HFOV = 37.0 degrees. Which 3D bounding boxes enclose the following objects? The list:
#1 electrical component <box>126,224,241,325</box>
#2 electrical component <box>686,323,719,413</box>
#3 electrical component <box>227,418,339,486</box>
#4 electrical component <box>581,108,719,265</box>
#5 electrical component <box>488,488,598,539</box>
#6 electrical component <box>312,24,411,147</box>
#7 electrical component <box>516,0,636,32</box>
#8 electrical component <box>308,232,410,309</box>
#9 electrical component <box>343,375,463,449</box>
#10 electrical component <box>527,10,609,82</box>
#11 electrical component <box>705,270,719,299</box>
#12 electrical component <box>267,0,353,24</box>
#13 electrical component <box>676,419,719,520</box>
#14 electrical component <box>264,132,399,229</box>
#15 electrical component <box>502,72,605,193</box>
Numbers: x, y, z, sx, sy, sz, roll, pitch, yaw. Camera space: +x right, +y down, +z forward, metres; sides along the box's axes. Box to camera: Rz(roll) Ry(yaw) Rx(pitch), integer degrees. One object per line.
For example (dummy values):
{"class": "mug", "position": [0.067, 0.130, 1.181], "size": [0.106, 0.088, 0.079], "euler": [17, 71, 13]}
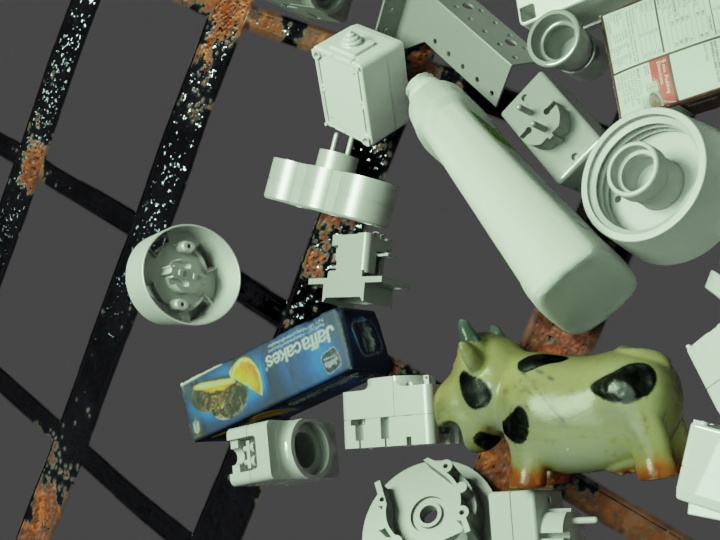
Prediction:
{"class": "electrical component", "position": [-0.174, 0.007, 1.044], "size": [0.064, 0.099, 0.099], "euler": [-10, 76, 43]}
{"class": "electrical component", "position": [0.272, 0.055, 0.686], "size": [0.061, 0.096, 0.061], "euler": [69, 151, 24]}
{"class": "electrical component", "position": [-0.062, 0.158, 0.930], "size": [0.056, 0.089, 0.050], "euler": [-18, 72, 35]}
{"class": "electrical component", "position": [0.208, -0.063, 0.762], "size": [0.108, 0.060, 0.108], "euler": [-19, 63, 41]}
{"class": "electrical component", "position": [0.141, 0.194, 0.791], "size": [0.077, 0.047, 0.065], "euler": [-12, 75, 36]}
{"class": "electrical component", "position": [0.004, -0.168, 0.931], "size": [0.062, 0.061, 0.096], "euler": [31, 144, 38]}
{"class": "electrical component", "position": [0.175, -0.247, 0.834], "size": [0.109, 0.056, 0.108], "euler": [-17, 72, 35]}
{"class": "electrical component", "position": [0.000, 0.000, 0.940], "size": [0.081, 0.042, 0.063], "euler": [-3, 77, 37]}
{"class": "electrical component", "position": [0.035, 0.117, 0.886], "size": [0.089, 0.050, 0.055], "euler": [-11, 76, 36]}
{"class": "electrical component", "position": [0.163, -0.168, 0.824], "size": [0.044, 0.065, 0.044], "euler": [-7, 78, 38]}
{"class": "electrical component", "position": [0.268, 0.003, 0.725], "size": [0.066, 0.048, 0.055], "euler": [43, 101, 35]}
{"class": "electrical component", "position": [-0.072, -0.299, 0.955], "size": [0.060, 0.186, 0.105], "euler": [19, 94, 39]}
{"class": "electrical component", "position": [0.263, 0.139, 0.694], "size": [0.096, 0.062, 0.061], "euler": [13, 90, 39]}
{"class": "electrical component", "position": [-0.023, -0.087, 0.966], "size": [0.138, 0.052, 0.073], "euler": [16, 92, 40]}
{"class": "electrical component", "position": [0.145, -0.109, 0.822], "size": [0.047, 0.076, 0.083], "euler": [-47, 57, 23]}
